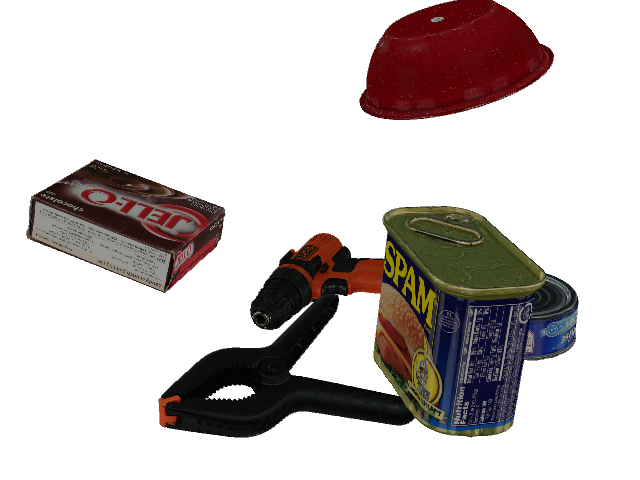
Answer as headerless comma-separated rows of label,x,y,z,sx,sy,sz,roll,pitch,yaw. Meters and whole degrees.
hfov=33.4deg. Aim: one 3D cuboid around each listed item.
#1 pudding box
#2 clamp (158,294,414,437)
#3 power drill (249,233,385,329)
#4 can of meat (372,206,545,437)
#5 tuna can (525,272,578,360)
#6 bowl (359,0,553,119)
pudding box,-0.137,-0.012,0.760,0.113,0.039,0.090,19,25,11
clamp,-0.032,0.125,0.909,0.209,0.036,0.165,-18,41,-27
power drill,0.036,0.052,1.146,0.188,0.057,0.184,9,29,22
can of meat,0.066,0.040,0.546,0.057,0.084,0.102,-3,24,-17
tuna can,0.142,0.052,0.771,0.086,0.034,0.086,0,23,0
bowl,0.103,-0.155,0.865,0.162,0.055,0.162,-15,24,7
